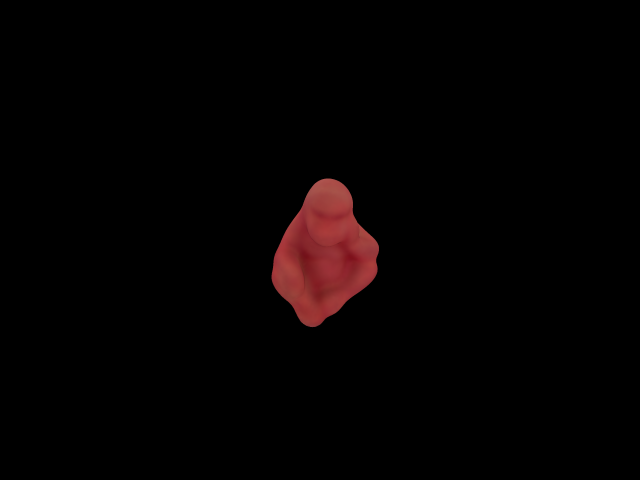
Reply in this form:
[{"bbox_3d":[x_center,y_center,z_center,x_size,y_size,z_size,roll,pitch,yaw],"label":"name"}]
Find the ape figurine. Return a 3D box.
[{"bbox_3d":[0.004,0.001,0.400,0.078,0.092,0.076,-3,33,-5],"label":"ape figurine"}]
